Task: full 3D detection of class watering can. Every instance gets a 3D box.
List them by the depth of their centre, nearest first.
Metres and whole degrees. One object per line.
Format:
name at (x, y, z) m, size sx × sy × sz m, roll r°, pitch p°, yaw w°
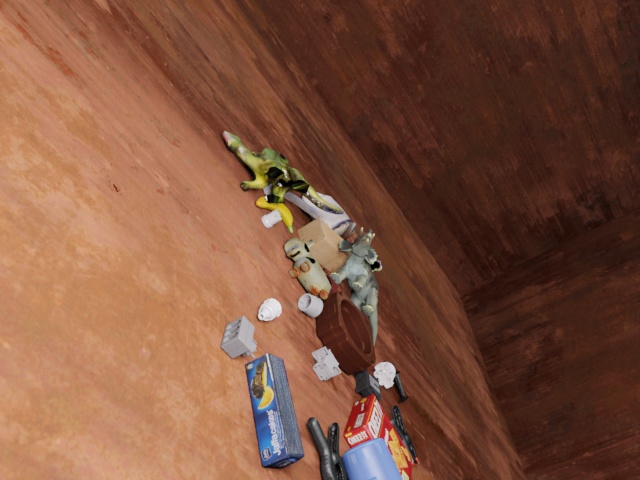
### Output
watering can at (0.006, -0.092, 1.824) m, size 0.227 × 0.103 × 0.348 m, roll 49°, pitch 23°, yaw 20°

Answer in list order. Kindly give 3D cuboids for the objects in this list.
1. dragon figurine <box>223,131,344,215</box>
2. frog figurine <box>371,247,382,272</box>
dragon figurine at (-0.116, -0.212, 1.564) m, size 0.407 × 0.120 × 0.248 m, roll 24°, pitch 31°, yaw -26°
frog figurine at (0.155, 0.075, 2.030) m, size 0.135 × 0.123 × 0.160 m, roll 38°, pitch -9°, yaw -33°
